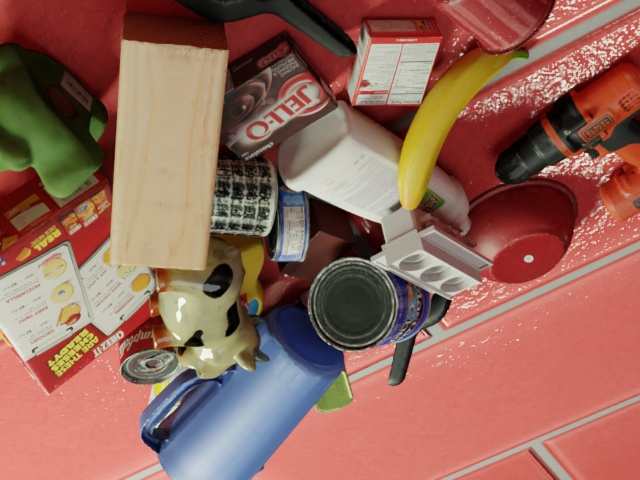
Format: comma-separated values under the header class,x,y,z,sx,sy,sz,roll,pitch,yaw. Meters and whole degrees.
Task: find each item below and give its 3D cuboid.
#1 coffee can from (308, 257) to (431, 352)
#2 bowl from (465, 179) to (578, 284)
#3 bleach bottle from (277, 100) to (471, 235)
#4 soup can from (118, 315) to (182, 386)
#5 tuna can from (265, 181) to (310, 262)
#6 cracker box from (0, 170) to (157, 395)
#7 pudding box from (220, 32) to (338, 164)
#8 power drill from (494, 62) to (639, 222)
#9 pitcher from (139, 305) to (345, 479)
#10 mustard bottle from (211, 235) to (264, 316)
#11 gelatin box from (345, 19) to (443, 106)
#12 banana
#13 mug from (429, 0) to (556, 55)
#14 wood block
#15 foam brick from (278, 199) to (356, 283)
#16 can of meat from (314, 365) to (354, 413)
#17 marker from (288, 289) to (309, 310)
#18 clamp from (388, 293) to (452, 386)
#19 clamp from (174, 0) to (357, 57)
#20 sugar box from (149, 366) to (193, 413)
class,x,y,z,sx,sy,sz,roll,pitch,yaw
coffee can,0.058,0.070,1.200,0.103,0.103,0.140,-30,169,18
bowl,0.235,0.003,1.258,0.162,0.055,0.162,-9,141,-8
bleach bottle,0.074,-0.055,1.134,0.103,0.068,0.250,-36,139,25
soup can,-0.196,0.103,1.205,0.068,0.102,0.068,-9,141,-7
tuna can,-0.036,-0.020,1.121,0.033,0.086,0.086,-1,139,-13
cracker box,-0.264,0.036,1.084,0.164,0.072,0.213,-38,145,-17
pudding box,-0.053,-0.134,1.016,0.114,0.039,0.090,-28,139,16
power drill,0.304,-0.090,1.165,0.185,0.057,0.187,-36,137,24
pitcher,-0.089,0.189,1.258,0.243,0.145,0.149,-50,169,26
mustard bottle,-0.112,0.060,1.214,0.096,0.058,0.192,-8,141,-9
gelatin box,0.069,-0.169,1.020,0.073,0.030,0.089,-3,141,-16
banana,0.127,-0.121,1.046,0.069,0.037,0.198,34,99,-27
mug,0.153,-0.232,0.934,0.081,0.093,0.117,28,94,-34
wood block,-0.137,-0.087,0.946,0.090,0.091,0.206,4,117,-11
foam brick,-0.008,0.001,1.182,0.052,0.051,0.078,20,129,-34
can of meat,0.005,0.158,1.348,0.057,0.084,0.102,-16,141,1
marker,-0.051,0.098,1.311,0.121,0.020,0.020,-37,136,25
clamp,0.094,0.080,1.295,0.172,0.120,0.039,-55,169,16
clamp,-0.040,-0.232,0.904,0.209,0.036,0.165,4,138,-21
sugar box,-0.161,0.177,1.350,0.093,0.048,0.176,-2,142,-20
